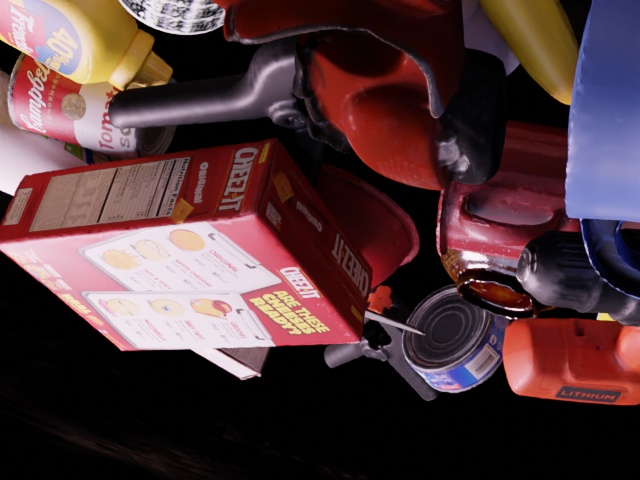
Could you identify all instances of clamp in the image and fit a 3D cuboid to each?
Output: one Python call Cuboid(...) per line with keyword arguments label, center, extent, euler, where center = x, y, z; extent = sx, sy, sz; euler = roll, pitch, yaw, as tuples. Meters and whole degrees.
Cuboid(label="clamp", center=(0.048, 0.093, 0.998), extent=(0.120, 0.039, 0.171), euler=(8, 146, 19))
Cuboid(label="clamp", center=(-0.025, -0.089, 0.661), extent=(0.164, 0.036, 0.210), euler=(15, 155, -28))

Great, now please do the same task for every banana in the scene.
Cuboid(label="banana", center=(0.080, -0.138, 0.485), extent=(0.037, 0.070, 0.197), euler=(-30, 141, 6))

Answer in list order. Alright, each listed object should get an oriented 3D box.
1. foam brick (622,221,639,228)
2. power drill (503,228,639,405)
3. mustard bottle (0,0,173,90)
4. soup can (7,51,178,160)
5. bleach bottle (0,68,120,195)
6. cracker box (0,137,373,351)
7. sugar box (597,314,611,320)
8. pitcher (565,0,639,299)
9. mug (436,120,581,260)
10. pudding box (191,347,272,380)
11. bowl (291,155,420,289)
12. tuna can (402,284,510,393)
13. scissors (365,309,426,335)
Cuboid(label="foam brick", center=(0.201, -0.037, 0.595), extent=(0.053, 0.051, 0.078), euler=(21, 155, 4))
Cuboid(label="power drill", center=(0.177, 0.047, 0.626), extent=(0.184, 0.057, 0.188), euler=(7, 158, -11))
Cuboid(label="mustard bottle", center=(-0.180, -0.151, 0.677), extent=(0.191, 0.058, 0.096), euler=(30, 155, -16))
Cuboid(label="soup can", center=(-0.158, -0.097, 0.753), extent=(0.102, 0.068, 0.068), euler=(18, 155, 12))
Cuboid(label="bleach bottle", center=(-0.173, -0.047, 0.856), extent=(0.250, 0.102, 0.068), euler=(28, 114, -29))
Cuboid(label="cracker box", center=(-0.092, 0.011, 0.758), extent=(0.214, 0.072, 0.164), euler=(-6, 144, 27))
Cuboid(label="sugar box", center=(0.240, 0.031, 0.707), extent=(0.093, 0.048, 0.176), euler=(16, 155, 15))
Cuboid(label="pitcher", center=(0.231, -0.046, 0.457), extent=(0.243, 0.145, 0.149), euler=(11, 161, 17))
Cuboid(label="mug", center=(0.115, -0.025, 0.627), extent=(0.081, 0.117, 0.093), euler=(10, 113, 14))
Cuboid(label="pudding box", center=(-0.091, 0.065, 0.997), extent=(0.113, 0.090, 0.039), euler=(34, 152, -24))
Cuboid(label="bowl", center=(-0.006, 0.001, 0.840), extent=(0.162, 0.055, 0.162), euler=(19, 155, 9))
Cuboid(label="tuna can", center=(0.109, 0.078, 0.861), extent=(0.086, 0.086, 0.033), euler=(-3, 143, 44))
Cuboid(label="scissors", center=(0.002, 0.042, 0.916), extent=(0.096, 0.016, 0.202), euler=(43, 161, -25))
